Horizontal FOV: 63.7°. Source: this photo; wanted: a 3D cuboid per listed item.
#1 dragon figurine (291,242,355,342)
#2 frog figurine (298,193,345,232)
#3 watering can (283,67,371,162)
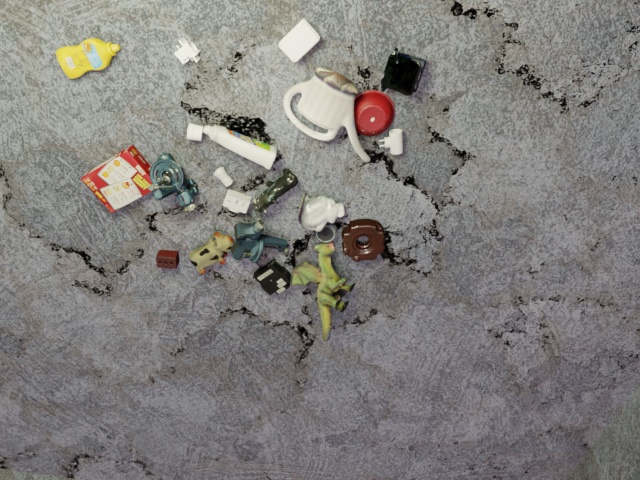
[{"bbox_3d":[-0.006,0.189,2.023,0.244,0.123,0.404,29,112,20],"label":"dragon figurine"},{"bbox_3d":[0.006,-0.094,1.859,0.159,0.124,0.136,12,101,6],"label":"frog figurine"},{"bbox_3d":[0.052,-0.412,1.661,0.347,0.106,0.220,29,118,-1],"label":"watering can"}]
